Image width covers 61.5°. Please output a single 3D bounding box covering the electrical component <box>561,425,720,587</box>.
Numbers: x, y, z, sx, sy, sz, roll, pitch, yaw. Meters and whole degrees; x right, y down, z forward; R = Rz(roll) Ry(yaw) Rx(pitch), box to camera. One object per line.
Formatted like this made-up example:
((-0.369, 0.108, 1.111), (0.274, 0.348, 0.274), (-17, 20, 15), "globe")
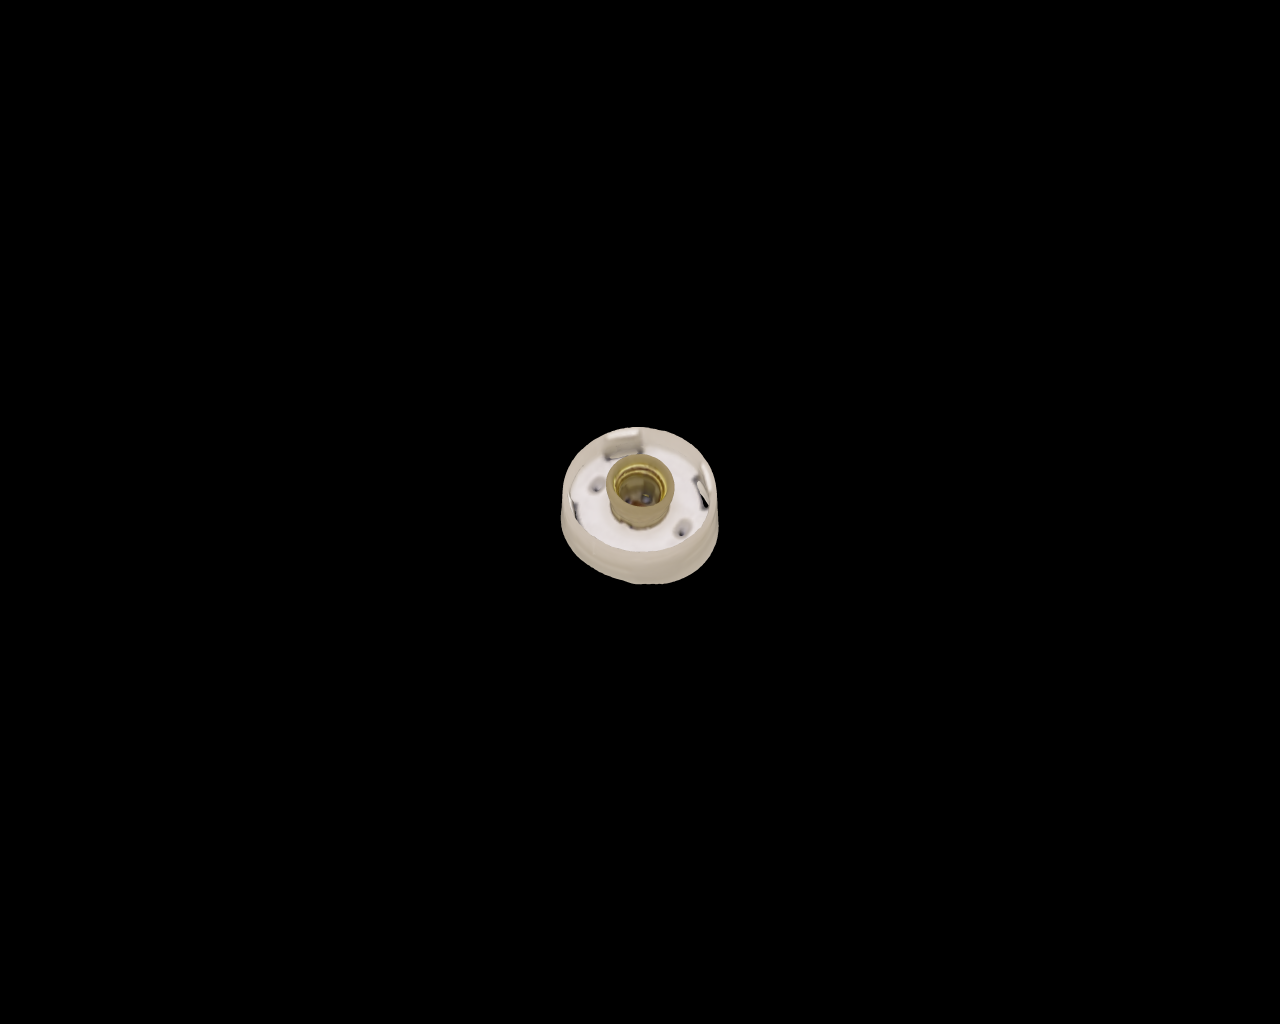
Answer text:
((0.001, -0.003, 0.650), (0.099, 0.099, 0.064), (0, -32, 0), "electrical component")
